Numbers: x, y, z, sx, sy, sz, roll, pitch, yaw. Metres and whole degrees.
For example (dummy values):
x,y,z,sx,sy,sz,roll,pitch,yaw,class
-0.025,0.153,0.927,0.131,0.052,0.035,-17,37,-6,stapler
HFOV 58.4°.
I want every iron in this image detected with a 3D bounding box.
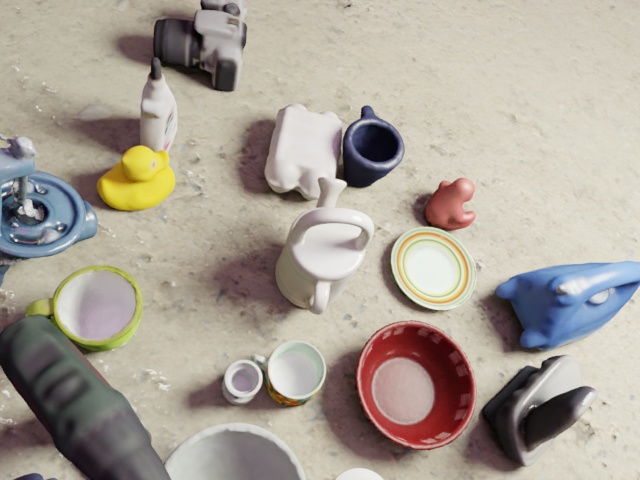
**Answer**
x,y,z,sx,sy,sz,roll,pitch,yaw,class
0.392,0.066,0.819,0.259,0.141,0.118,-14,69,-20,iron

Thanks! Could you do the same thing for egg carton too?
x,y,z,sx,sy,sz,roll,pitch,yaw,class
-0.022,-0.131,0.852,0.107,0.069,0.150,12,62,-8,egg carton

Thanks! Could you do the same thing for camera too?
x,y,z,sx,sy,sz,roll,pitch,yaw,class
-0.183,-0.320,0.886,0.137,0.100,0.143,4,64,-12,camera

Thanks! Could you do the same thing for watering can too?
x,y,z,sx,sy,sz,roll,pitch,yaw,class
0.004,0.002,0.723,0.101,0.194,0.172,-11,68,-18,watering can

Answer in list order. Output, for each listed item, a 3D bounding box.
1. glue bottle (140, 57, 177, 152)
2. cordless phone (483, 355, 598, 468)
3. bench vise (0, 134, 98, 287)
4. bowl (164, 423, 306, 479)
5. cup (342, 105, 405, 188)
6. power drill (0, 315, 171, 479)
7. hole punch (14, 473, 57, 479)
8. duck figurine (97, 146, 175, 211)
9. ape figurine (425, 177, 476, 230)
x,y,z,sx,sy,sz,roll,pitch,yaw,class
-0.218,-0.180,0.768,0.037,0.173,0.078,14,62,-6,glue bottle
0.300,0.199,0.707,0.148,0.185,0.094,-39,78,-26,cordless phone
-0.353,-0.016,0.628,0.121,0.219,0.208,40,62,7,bench vise
-0.099,0.290,0.625,0.167,0.074,0.167,6,63,-11,bowl
0.068,-0.133,0.861,0.092,0.095,0.117,-2,65,-15,cup
-0.223,0.183,0.570,0.229,0.208,0.076,44,63,9,power drill
-0.306,0.296,0.561,0.101,0.091,0.108,-13,68,-19,hole punch
-0.247,-0.090,0.767,0.105,0.086,0.077,-21,71,-22,duck figurine
0.203,-0.060,0.861,0.076,0.092,0.077,-9,67,-18,ape figurine
